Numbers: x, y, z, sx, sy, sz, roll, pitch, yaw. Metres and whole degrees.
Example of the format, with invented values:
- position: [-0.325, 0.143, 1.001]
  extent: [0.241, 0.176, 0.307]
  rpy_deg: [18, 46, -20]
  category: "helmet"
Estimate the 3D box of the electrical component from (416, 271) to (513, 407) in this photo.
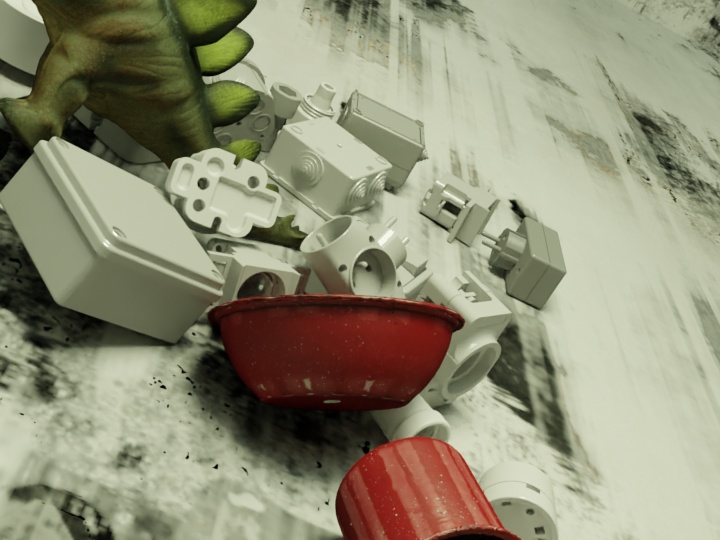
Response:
- position: [0.062, 0.054, 0.771]
  extent: [0.050, 0.089, 0.055]
  rpy_deg: [-4, 43, -48]
  category: "electrical component"

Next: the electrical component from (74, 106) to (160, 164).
- position: [-0.191, -0.139, 0.880]
  extent: [0.095, 0.059, 0.054]
  rpy_deg: [41, 29, 19]
  category: "electrical component"

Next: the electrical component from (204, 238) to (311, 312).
- position: [-0.081, 0.008, 0.747]
  extent: [0.081, 0.042, 0.064]
  rpy_deg: [10, 15, -36]
  category: "electrical component"

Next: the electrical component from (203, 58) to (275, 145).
- position: [-0.115, -0.144, 0.943]
  extent: [0.080, 0.080, 0.051]
  rpy_deg: [5, 42, -41]
  category: "electrical component"

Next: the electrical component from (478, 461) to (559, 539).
- position: [0.097, 0.153, 0.677]
  extent: [0.055, 0.055, 0.047]
  rpy_deg: [29, 23, -2]
  category: "electrical component"

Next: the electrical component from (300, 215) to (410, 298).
- position: [0.007, -0.006, 0.763]
  extent: [0.079, 0.044, 0.077]
  rpy_deg: [-46, 116, -29]
  category: "electrical component"

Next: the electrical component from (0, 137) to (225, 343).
- position: [-0.156, -0.018, 0.680]
  extent: [0.109, 0.056, 0.108]
  rpy_deg: [28, 19, -54]
  category: "electrical component"

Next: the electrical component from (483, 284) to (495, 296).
- position: [0.086, 0.042, 0.868]
  extent: [0.048, 0.048, 0.062]
  rpy_deg: [26, 34, -9]
  category: "electrical component"

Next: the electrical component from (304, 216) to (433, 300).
- position: [0.000, 0.000, 0.832]
  extent: [0.096, 0.061, 0.062]
  rpy_deg: [36, 27, 11]
  category: "electrical component"

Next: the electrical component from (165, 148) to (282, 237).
- position: [-0.102, -0.054, 0.764]
  extent: [0.078, 0.058, 0.057]
  rpy_deg: [21, -6, -23]
  category: "electrical component"

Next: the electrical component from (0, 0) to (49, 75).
- position: [-0.268, -0.201, 0.906]
  extent: [0.108, 0.060, 0.108]
  rpy_deg: [24, 27, -13]
  category: "electrical component"

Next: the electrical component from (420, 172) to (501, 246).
- position: [0.097, -0.063, 1.059]
  extent: [0.064, 0.042, 0.081]
  rpy_deg: [33, 26, 9]
  category: "electrical component"

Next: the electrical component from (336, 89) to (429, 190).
- position: [0.021, -0.124, 1.065]
  extent: [0.096, 0.061, 0.061]
  rpy_deg: [25, 27, -12]
  category: "electrical component"

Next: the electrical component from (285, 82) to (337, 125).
- position: [-0.044, -0.152, 1.046]
  extent: [0.043, 0.062, 0.043]
  rpy_deg: [24, 27, -13]
  category: "electrical component"

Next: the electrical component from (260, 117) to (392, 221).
- position: [-0.029, -0.095, 0.981]
  extent: [0.100, 0.048, 0.100]
  rpy_deg: [38, 27, 14]
  category: "electrical component"

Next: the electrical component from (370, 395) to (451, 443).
- position: [0.032, 0.101, 0.717]
  extent: [0.040, 0.040, 0.046]
  rpy_deg: [6, 31, -39]
  category: "electrical component"

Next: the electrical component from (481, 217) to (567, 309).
- position: [0.149, -0.016, 1.023]
  extent: [0.076, 0.047, 0.083]
  rpy_deg: [25, 27, -10]
  category: "electrical component"
